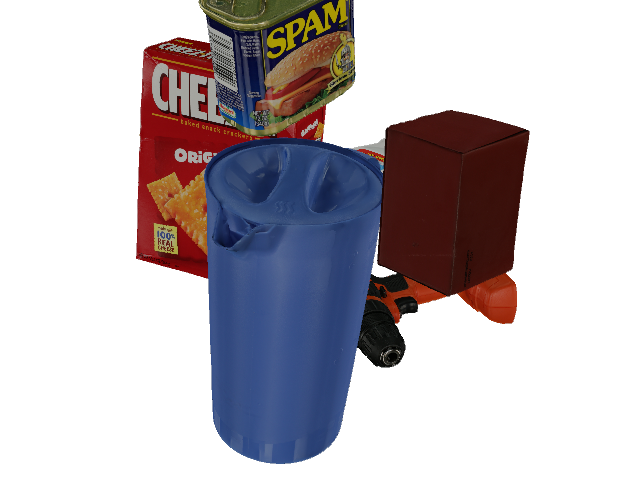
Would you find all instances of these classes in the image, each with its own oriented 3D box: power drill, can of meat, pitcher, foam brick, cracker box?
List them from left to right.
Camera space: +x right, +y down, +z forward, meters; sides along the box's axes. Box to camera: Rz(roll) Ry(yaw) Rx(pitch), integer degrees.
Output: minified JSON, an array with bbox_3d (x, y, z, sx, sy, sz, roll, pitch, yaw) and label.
[{"bbox_3d":[-0.088,-0.068,1.005,0.164,0.214,0.072,15,25,20],"label":"cracker box"},{"bbox_3d":[-0.023,-0.126,0.682,0.102,0.084,0.058,-33,49,-30],"label":"can of meat"},{"bbox_3d":[-0.020,0.047,0.836,0.149,0.243,0.145,-2,33,-11],"label":"pitcher"},{"bbox_3d":[0.106,0.065,1.119,0.187,0.057,0.184,-7,28,-16],"label":"power drill"},{"bbox_3d":[0.066,-0.020,0.538,0.052,0.078,0.051,-19,32,-39],"label":"foam brick"}]

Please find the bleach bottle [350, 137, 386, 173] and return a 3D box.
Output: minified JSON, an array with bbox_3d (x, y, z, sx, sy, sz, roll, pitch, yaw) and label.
[{"bbox_3d":[0.030,-0.070,1.290,0.250,0.068,0.103,-30,44,-31],"label":"bleach bottle"}]
